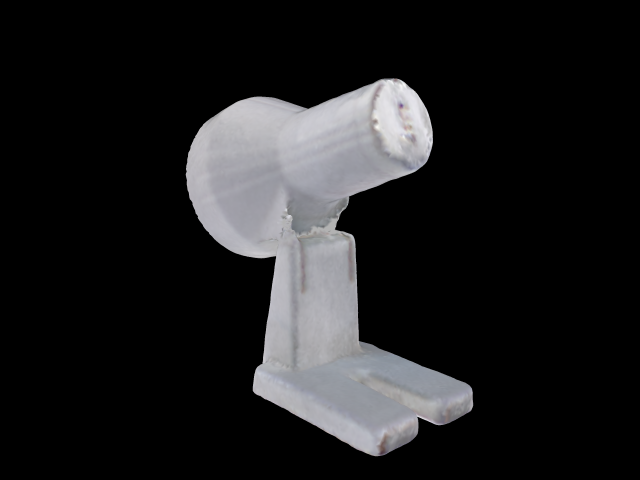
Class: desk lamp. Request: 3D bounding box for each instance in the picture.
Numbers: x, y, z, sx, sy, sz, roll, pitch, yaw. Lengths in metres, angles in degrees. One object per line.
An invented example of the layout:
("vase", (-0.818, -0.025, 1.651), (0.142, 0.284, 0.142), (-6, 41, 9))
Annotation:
("desk lamp", (0.004, 0.001, 0.400), (0.118, 0.213, 0.202), (-10, 15, -42))
